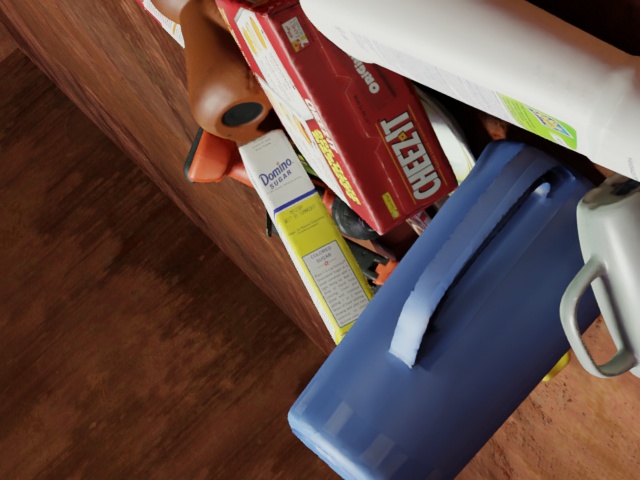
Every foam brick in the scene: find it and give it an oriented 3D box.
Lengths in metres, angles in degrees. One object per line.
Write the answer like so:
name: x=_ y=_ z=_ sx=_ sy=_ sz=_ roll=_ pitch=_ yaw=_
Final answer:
foam brick: x=0.087 y=0.002 z=1.091 sx=0.053 sy=0.051 sz=0.078 roll=40 pitch=169 yaw=41

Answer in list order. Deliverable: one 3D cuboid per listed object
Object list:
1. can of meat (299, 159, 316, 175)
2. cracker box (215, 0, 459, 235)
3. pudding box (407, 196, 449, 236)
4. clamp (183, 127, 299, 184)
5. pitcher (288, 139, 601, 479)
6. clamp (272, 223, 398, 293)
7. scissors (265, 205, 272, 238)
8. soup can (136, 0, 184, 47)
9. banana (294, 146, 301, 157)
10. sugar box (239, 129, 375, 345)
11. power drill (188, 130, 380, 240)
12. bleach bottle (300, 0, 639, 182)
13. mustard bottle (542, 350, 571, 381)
can of meat: x=0.005 y=-0.046 z=1.168 sx=0.083 sy=0.057 sz=0.102 roll=22 pitch=-177 yaw=-25
cracker box: x=0.006 y=-0.113 z=0.764 sx=0.164 sy=0.072 sz=0.214 roll=61 pitch=175 yaw=-21
pudding box: x=0.110 y=-0.019 z=0.929 sx=0.113 sy=0.039 sz=0.090 roll=46 pitch=169 yaw=1
clamp: x=-0.078 y=-0.140 z=1.091 sx=0.039 sy=0.120 sz=0.171 roll=-173 pitch=85 yaw=-67
pitcher: x=0.090 y=0.056 z=0.698 sx=0.149 sy=0.242 sz=0.145 roll=44 pitch=169 yaw=-19
clamp: x=0.042 y=0.032 z=1.125 sx=0.164 sy=0.036 sz=0.210 roll=37 pitch=172 yaw=-22
scissors: x=-0.059 y=-0.097 z=1.140 sx=0.201 sy=0.016 sz=0.096 roll=-91 pitch=-8 yaw=-55
soup can: x=-0.130 y=-0.231 z=1.039 sx=0.102 sy=0.068 sz=0.068 roll=45 pitch=171 yaw=11
banana: x=-0.006 y=-0.102 z=1.139 sx=0.069 sy=0.037 sz=0.198 roll=23 pitch=-177 yaw=-22
sugar box: x=-0.005 y=0.001 z=0.878 sx=0.093 sy=0.048 sz=0.176 roll=80 pitch=164 yaw=-77
power drill: x=-0.029 y=-0.051 z=1.007 sx=0.187 sy=0.057 sz=0.184 roll=21 pitch=-177 yaw=-9
bleach bottle: x=0.109 y=-0.086 z=0.547 sx=0.251 sy=0.068 sz=0.102 roll=33 pitch=-174 yaw=30
mustard bottle: x=0.167 y=0.081 z=1.035 sx=0.096 sy=0.058 sz=0.192 roll=50 pitch=170 yaw=-8
